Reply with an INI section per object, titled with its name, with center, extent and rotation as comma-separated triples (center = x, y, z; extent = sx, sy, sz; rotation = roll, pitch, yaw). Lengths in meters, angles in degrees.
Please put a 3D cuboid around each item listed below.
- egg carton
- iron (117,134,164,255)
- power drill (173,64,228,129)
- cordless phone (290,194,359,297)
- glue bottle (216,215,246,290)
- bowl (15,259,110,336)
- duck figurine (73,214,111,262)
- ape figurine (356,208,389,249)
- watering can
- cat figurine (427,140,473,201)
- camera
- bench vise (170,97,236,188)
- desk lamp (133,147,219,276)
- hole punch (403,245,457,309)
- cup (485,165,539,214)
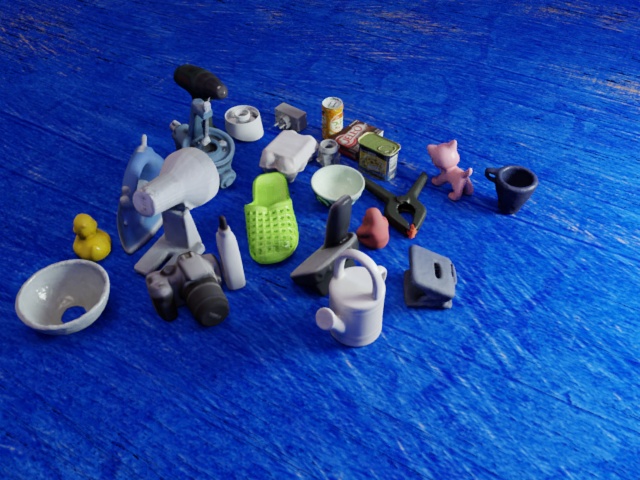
[egg carton]
center = -0.076, -0.209, 1.404
extent = 0.107, 0.069, 0.150
rotation = 20, 49, 19
[iron]
center = -0.398, -0.108, 1.255
extent = 0.118, 0.141, 0.258
rotation = 1, 45, 1
[power drill]
center = -0.285, -0.336, 1.434
extent = 0.076, 0.208, 0.228
rotation = -30, 52, -26
[cordless phone]
center = 0.010, 0.004, 1.110
extent = 0.094, 0.185, 0.148
rotation = 28, 52, 26
[glue bottle]
center = -0.179, 0.017, 1.107
extent = 0.037, 0.173, 0.078
rotation = -19, 48, -17
[bowl]
center = -0.472, 0.119, 1.076
extent = 0.167, 0.075, 0.167
rotation = 0, 45, 0
[duck figurine]
center = -0.485, -0.012, 1.199
extent = 0.078, 0.086, 0.104
rotation = -23, 49, -21
[ape figurine]
center = 0.113, -0.031, 1.209
extent = 0.078, 0.092, 0.076
rotation = -15, 47, -14
[watering can]
center = 0.062, 0.099, 1.008
extent = 0.100, 0.194, 0.173
rotation = 12, 47, 13
[cat figurine]
center = 0.305, -0.173, 1.332
extent = 0.067, 0.118, 0.127
rotation = -26, 50, -23
[camera]
center = -0.240, 0.098, 1.078
extent = 0.143, 0.101, 0.136
rotation = -23, 49, -21
[bench vise]
center = -0.292, -0.240, 1.331
extent = 0.207, 0.220, 0.122
rotation = 19, 48, 19
[desk lamp]
center = -0.291, -0.054, 1.150
extent = 0.117, 0.214, 0.203
rotation = 17, 48, 17
[hole punch]
center = 0.215, 0.069, 1.110
extent = 0.101, 0.091, 0.108
rotation = 2, 45, 3
[cup]
center = 0.418, -0.110, 1.284
extent = 0.117, 0.095, 0.092
rotation = 24, 50, 23
